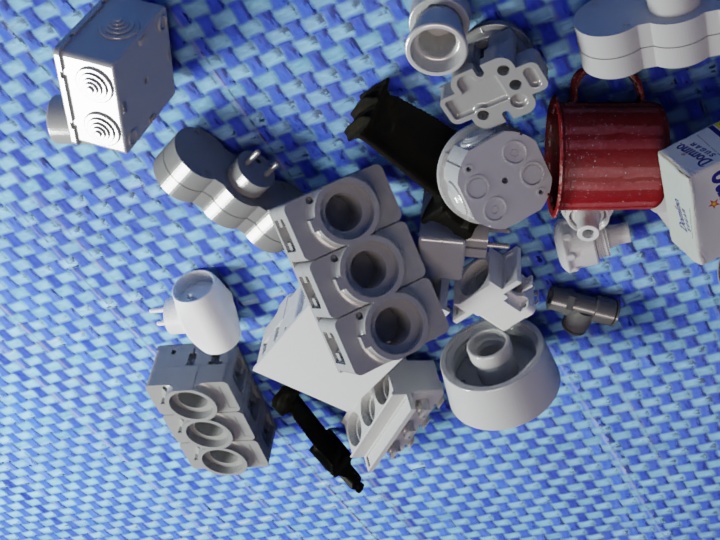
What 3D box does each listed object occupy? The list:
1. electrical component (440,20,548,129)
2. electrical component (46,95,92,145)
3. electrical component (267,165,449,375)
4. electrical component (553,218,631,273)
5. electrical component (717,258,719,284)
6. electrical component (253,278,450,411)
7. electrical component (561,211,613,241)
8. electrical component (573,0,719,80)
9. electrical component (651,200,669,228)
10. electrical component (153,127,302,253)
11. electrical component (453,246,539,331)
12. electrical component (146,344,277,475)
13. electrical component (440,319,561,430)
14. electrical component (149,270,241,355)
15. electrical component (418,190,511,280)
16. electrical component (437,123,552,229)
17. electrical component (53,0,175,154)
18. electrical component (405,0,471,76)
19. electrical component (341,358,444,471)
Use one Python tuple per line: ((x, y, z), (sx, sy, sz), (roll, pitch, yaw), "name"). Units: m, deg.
((0.099, -0.146, 0.791), (0.078, 0.057, 0.058), (-20, 130, 27), "electrical component")
((-0.220, -0.123, 0.883), (0.078, 0.040, 0.040), (3, 136, 7), "electrical component")
((0.000, 0.000, 0.880), (0.150, 0.089, 0.062), (67, 162, -6), "electrical component")
((0.197, -0.026, 0.911), (0.062, 0.048, 0.048), (-12, 133, 13), "electrical component")
((0.337, -0.013, 0.864), (0.064, 0.099, 0.099), (26, 135, -9), "electrical component")
((-0.009, 0.045, 1.009), (0.105, 0.060, 0.186), (26, 134, -17), "electrical component")
((0.184, -0.051, 0.872), (0.043, 0.062, 0.043), (5, 137, 5), "electrical component")
((0.216, -0.182, 0.736), (0.138, 0.052, 0.073), (-8, 134, 18), "electrical component")
((0.252, -0.058, 0.870), (0.065, 0.044, 0.044), (36, 131, -19), "electrical component")
((-0.097, -0.075, 0.903), (0.138, 0.052, 0.074), (31, 133, -22), "electrical component")
((0.123, 0.020, 0.973), (0.064, 0.042, 0.081), (33, 133, -25), "electrical component")
((-0.156, 0.150, 1.143), (0.089, 0.061, 0.150), (-5, 135, 14), "electrical component")
((0.127, 0.089, 1.000), (0.108, 0.108, 0.060), (-10, 128, 19), "electrical component")
((-0.165, 0.042, 1.044), (0.079, 0.044, 0.077), (-5, 135, 15), "electrical component")
((0.089, -0.030, 0.908), (0.077, 0.065, 0.047), (5, 137, 4), "electrical component")
((0.103, -0.071, 0.819), (0.080, 0.051, 0.080), (-3, 104, -11), "electrical component")
((-0.181, -0.148, 0.809), (0.048, 0.099, 0.099), (16, 138, 12), "electrical component")
((0.056, -0.173, 0.771), (0.045, 0.055, 0.045), (5, 137, 5), "electrical component")
((0.034, 0.140, 1.097), (0.063, 0.078, 0.121), (1, 141, -24), "electrical component")
